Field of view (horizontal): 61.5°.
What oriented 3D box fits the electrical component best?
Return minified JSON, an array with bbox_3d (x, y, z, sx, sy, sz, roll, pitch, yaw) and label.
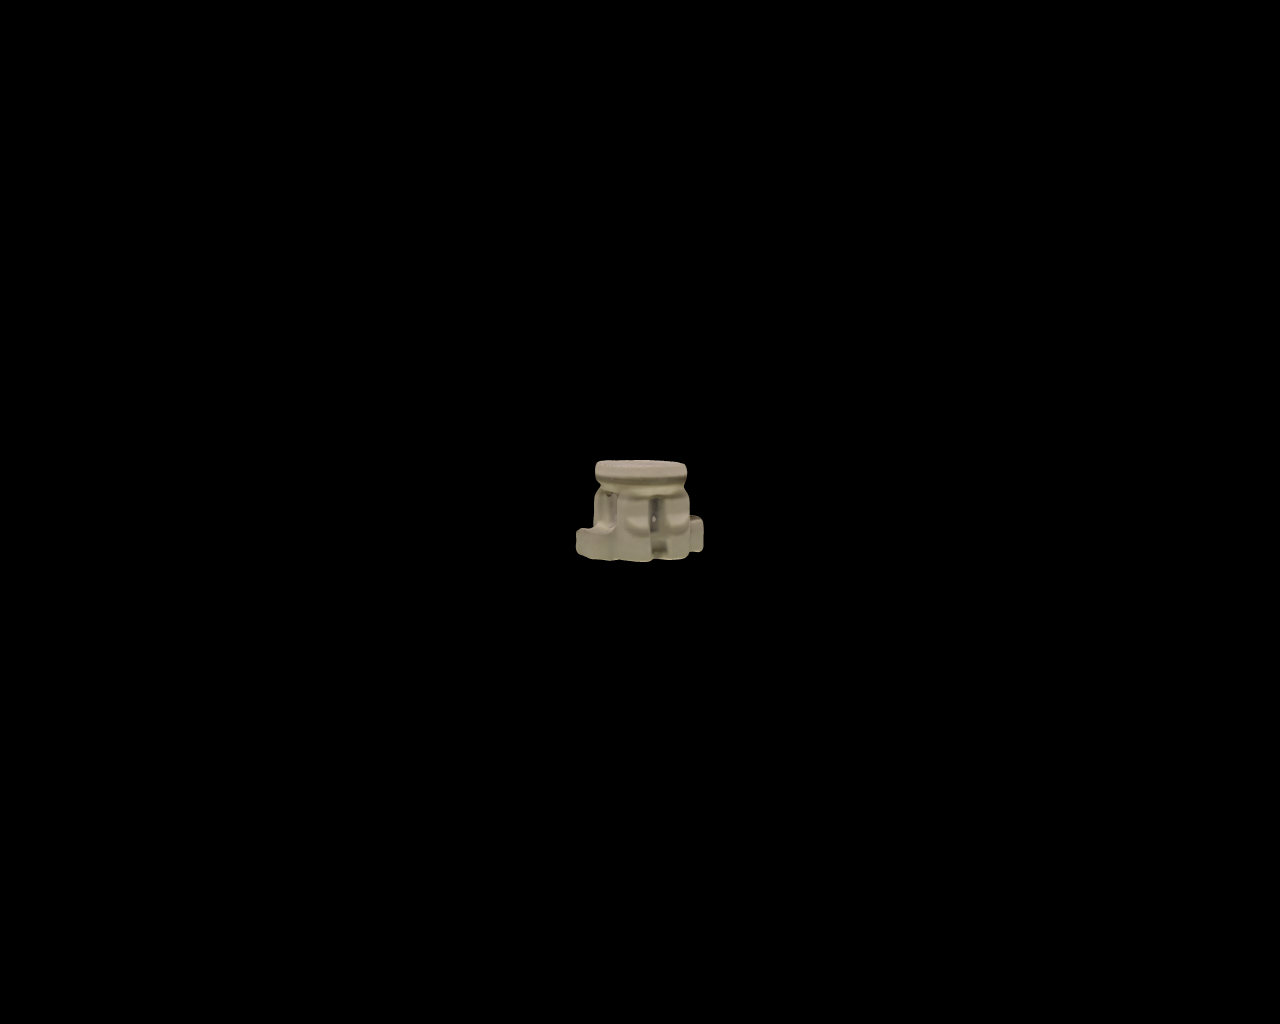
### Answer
[{"bbox_3d":[0.001,-0.003,0.650,0.078,0.057,0.058,-3,8,-26],"label":"electrical component"}]
